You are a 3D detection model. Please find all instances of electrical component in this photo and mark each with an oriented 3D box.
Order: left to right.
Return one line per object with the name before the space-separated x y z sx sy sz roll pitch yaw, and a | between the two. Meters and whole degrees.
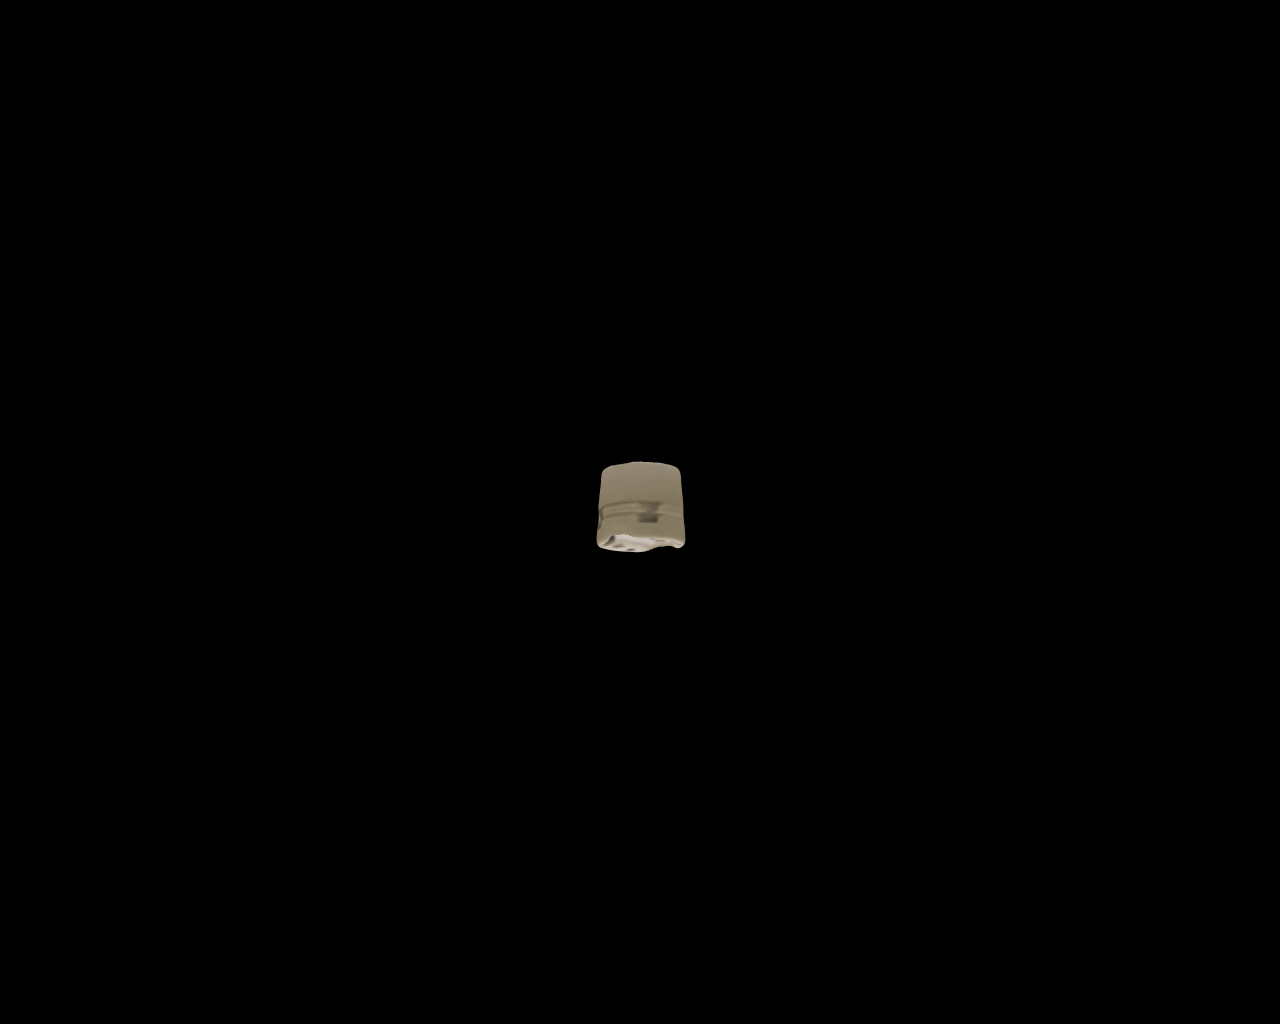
electrical component | 0.001 -0.003 0.650 0.055 0.047 0.055 0 -12 0
